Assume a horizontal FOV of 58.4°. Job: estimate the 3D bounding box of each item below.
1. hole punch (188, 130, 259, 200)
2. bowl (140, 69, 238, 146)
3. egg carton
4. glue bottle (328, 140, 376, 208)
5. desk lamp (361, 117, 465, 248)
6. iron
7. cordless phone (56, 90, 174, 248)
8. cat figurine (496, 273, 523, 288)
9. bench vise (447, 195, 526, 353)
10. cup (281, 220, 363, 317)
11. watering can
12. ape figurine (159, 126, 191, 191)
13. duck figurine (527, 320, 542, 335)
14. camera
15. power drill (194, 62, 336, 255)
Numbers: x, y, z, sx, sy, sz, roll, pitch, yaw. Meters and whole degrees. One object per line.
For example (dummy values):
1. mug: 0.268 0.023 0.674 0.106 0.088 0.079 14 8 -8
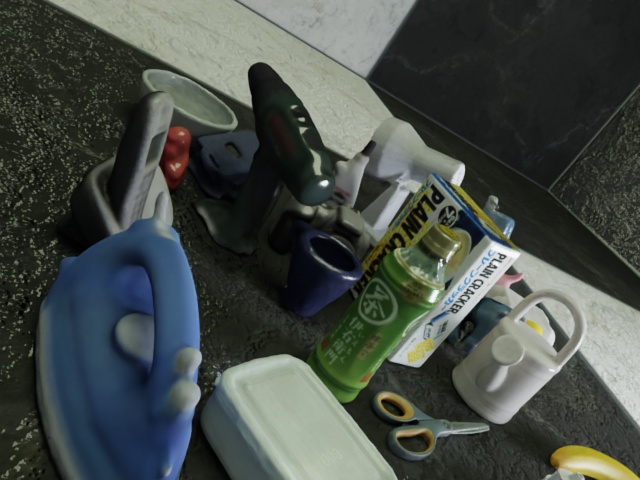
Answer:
1. hole punch: -0.134 -0.119 0.873 0.101 0.091 0.108 9 34 -46
2. bowl: -0.224 -0.203 0.935 0.168 0.074 0.167 29 23 -14
3. egg carton: 0.362 0.149 1.064 0.150 0.069 0.107 33 23 -5
4. glue bottle: 0.041 -0.097 0.968 0.078 0.173 0.037 26 24 -20
5. desk lamp: 0.152 -0.091 1.056 0.203 0.213 0.118 44 24 21
6. iron: -0.128 0.081 0.427 0.119 0.141 0.257 17 29 -37
7. cordless phone: -0.181 -0.075 0.601 0.094 0.185 0.147 31 23 -9
8. cat figurine: 0.356 0.053 1.181 0.127 0.117 0.067 40 23 11
9. bench vise: 0.255 0.053 0.909 0.207 0.219 0.122 37 23 5
10. cup: -0.015 0.040 0.723 0.117 0.095 0.092 47 25 26
11. watering can: 0.275 0.153 0.776 0.101 0.194 0.173 39 23 10
12. ape figurine: -0.204 -0.112 0.762 0.076 0.092 0.077 8 35 -48
13. duck figurine: 0.338 0.174 0.963 0.105 0.086 0.077 18 28 -36
14. camera: 0.008 0.003 0.819 0.143 0.100 0.137 30 23 -12
15. power drill: -0.079 -0.098 0.757 0.076 0.208 0.229 8 35 -47
